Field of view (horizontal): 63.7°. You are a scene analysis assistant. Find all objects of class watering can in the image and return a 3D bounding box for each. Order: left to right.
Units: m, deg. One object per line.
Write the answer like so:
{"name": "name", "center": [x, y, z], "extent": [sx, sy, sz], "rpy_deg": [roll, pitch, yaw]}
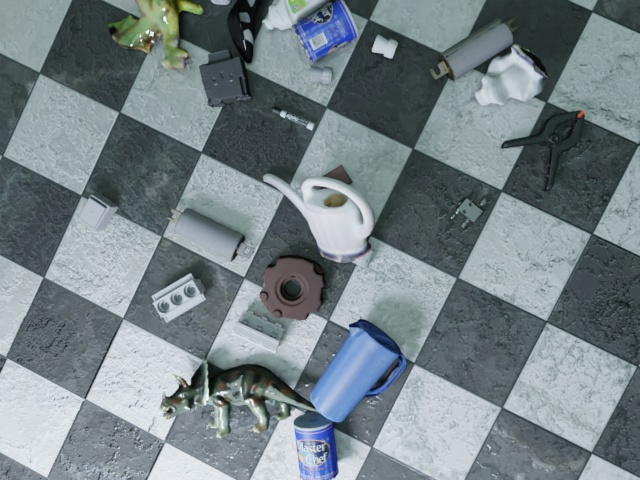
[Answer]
{"name": "watering can", "center": [0.004, -0.064, 1.280], "extent": [0.349, 0.220, 0.105], "rpy_deg": [16, 44, 43]}

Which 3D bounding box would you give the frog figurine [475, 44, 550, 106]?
{"name": "frog figurine", "center": [0.470, -0.391, 1.277], "extent": [0.156, 0.137, 0.125], "rpy_deg": [-46, 9, 40]}

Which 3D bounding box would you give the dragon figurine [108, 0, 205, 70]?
{"name": "dragon figurine", "center": [-0.463, -0.608, 1.332], "extent": [0.241, 0.411, 0.123], "rpy_deg": [-43, -3, 12]}
